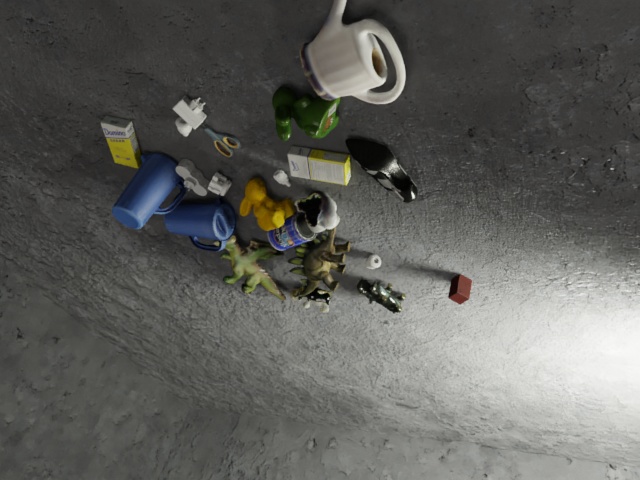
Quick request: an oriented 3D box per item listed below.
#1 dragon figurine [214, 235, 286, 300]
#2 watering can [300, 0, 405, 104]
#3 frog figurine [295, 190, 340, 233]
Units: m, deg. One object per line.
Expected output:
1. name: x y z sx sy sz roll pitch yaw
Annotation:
1. dragon figurine: -0.237 0.096 1.971 0.407 0.125 0.239 29 135 -25
2. watering can: 0.051 -0.433 1.141 0.223 0.106 0.341 -9 136 34
3. frog figurine: 0.005 -0.082 1.622 0.139 0.123 0.158 30 178 28
